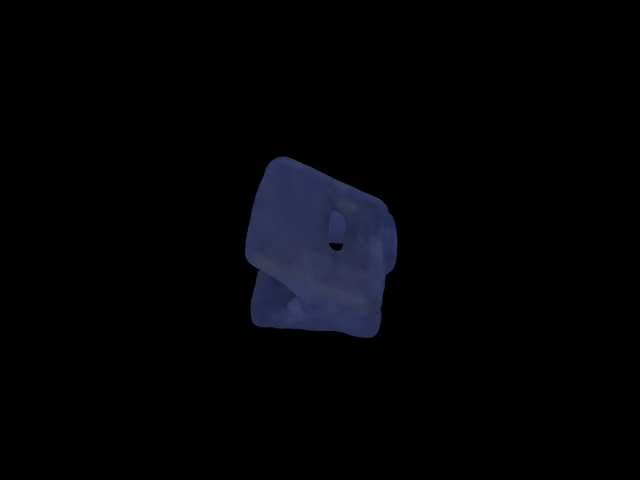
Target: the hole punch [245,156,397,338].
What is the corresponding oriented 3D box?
[{"bbox_3d":[0.004,0.001,0.400,0.101,0.091,0.108,4,46,5],"label":"hole punch"}]
